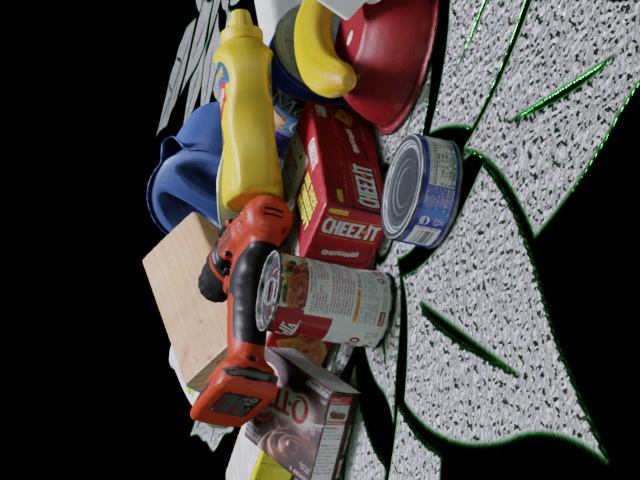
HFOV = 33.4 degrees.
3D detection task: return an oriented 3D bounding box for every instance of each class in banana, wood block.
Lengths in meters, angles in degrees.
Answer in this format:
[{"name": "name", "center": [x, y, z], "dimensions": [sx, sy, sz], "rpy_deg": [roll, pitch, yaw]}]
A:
[{"name": "banana", "center": [0.002, -0.177, 0.963], "dimensions": [0.198, 0.037, 0.070], "rpy_deg": [-97, 22, -46]}, {"name": "wood block", "center": [-0.113, 0.076, 1.175], "dimensions": [0.090, 0.090, 0.206], "rpy_deg": [-43, 42, 12]}]

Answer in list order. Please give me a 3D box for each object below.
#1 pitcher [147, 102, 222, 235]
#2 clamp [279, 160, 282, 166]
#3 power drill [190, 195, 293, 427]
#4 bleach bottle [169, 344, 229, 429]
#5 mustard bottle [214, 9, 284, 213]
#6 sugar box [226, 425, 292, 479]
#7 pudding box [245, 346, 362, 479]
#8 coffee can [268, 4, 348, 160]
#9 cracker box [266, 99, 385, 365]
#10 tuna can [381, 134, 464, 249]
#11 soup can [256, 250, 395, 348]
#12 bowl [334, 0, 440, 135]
[{"name": "pitcher", "center": [-0.141, -0.090, 1.426], "dimensions": [0.242, 0.145, 0.149], "rpy_deg": [-85, 11, -65]}, {"name": "clamp", "center": [-0.057, -0.019, 1.264], "dimensions": [0.165, 0.036, 0.210], "rpy_deg": [124, 152, -68]}, {"name": "power drill", "center": [-0.080, 0.072, 0.987], "dimensions": [0.185, 0.057, 0.187], "rpy_deg": [130, 147, -56]}, {"name": "bleach bottle", "center": [-0.148, 0.183, 1.412], "dimensions": [0.251, 0.068, 0.103], "rpy_deg": [-125, 48, -66]}, {"name": "mustard bottle", "center": [-0.069, -0.127, 1.015], "dimensions": [0.096, 0.058, 0.191], "rpy_deg": [113, 153, -78]}, {"name": "sugar box", "center": [-0.050, 0.201, 1.088], "dimensions": [0.093, 0.048, 0.176], "rpy_deg": [-109, 37, -57]}, {"name": "pudding box", "center": [-0.018, 0.156, 0.954], "dimensions": [0.114, 0.039, 0.090], "rpy_deg": [25, 106, 50]}, {"name": "coffee can", "center": [-0.017, -0.161, 1.104], "dimensions": [0.140, 0.102, 0.103], "rpy_deg": [126, 150, -57]}, {"name": "cracker box", "center": [-0.007, 0.001, 1.022], "dimensions": [0.164, 0.072, 0.214], "rpy_deg": [-99, 26, -48]}, {"name": "tuna can", "center": [0.077, -0.038, 0.822], "dimensions": [0.086, 0.033, 0.086], "rpy_deg": [-169, 90, -74]}, {"name": "soup can", "center": [0.004, 0.051, 0.893], "dimensions": [0.069, 0.102, 0.068], "rpy_deg": [-169, 90, -74]}, {"name": "bowl", "center": [0.052, -0.179, 0.965], "dimensions": [0.162, 0.055, 0.162], "rpy_deg": [-170, 90, -74]}]
